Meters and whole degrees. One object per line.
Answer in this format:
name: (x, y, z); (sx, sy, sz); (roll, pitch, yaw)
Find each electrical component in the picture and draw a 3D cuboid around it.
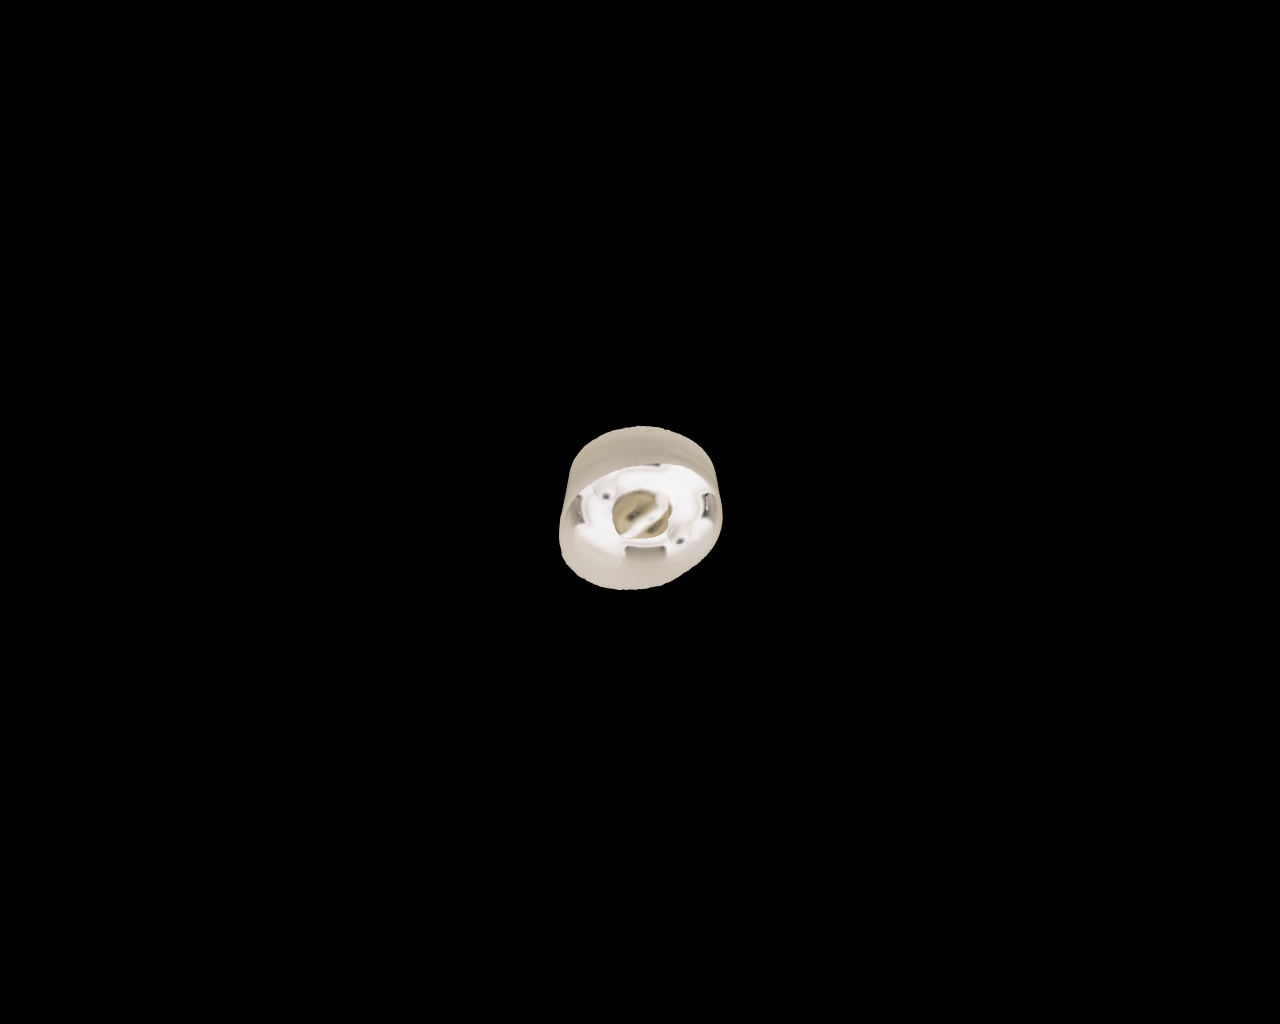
electrical component: (0.001, -0.003, 0.650); (0.099, 0.064, 0.099); (0, -42, 0)
